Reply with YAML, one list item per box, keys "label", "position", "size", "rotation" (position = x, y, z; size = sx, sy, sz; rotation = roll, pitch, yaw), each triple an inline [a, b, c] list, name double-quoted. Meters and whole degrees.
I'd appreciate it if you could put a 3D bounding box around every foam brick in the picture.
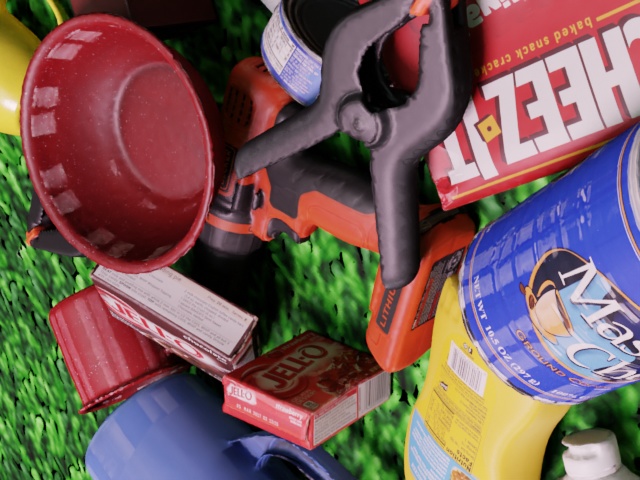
- label: "foam brick"
  position: [-0.116, -0.158, 0.698]
  size: [0.053, 0.078, 0.051]
  rotation: [-8, 99, 42]

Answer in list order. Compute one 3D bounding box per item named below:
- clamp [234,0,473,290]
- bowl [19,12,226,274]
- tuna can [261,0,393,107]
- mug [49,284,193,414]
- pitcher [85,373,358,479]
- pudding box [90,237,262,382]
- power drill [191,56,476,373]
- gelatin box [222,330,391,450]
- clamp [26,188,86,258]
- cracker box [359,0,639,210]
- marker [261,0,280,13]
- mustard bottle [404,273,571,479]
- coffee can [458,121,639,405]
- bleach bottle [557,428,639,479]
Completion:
- label: "clamp"
  position: [0.018, -0.065, 0.548]
  size: [0.120, 0.039, 0.172]
  rotation: [26, 124, 12]
- label: "bowl"
  position: [-0.113, -0.063, 0.667]
  size: [0.162, 0.055, 0.162]
  rotation: [12, 112, 32]
- label: "tuna can"
  position: [0.010, -0.107, 0.604]
  size: [0.086, 0.085, 0.034]
  rotation: [49, 132, 16]
- label: "mug"
  position: [-0.145, 0.071, 0.805]
  size: [0.117, 0.093, 0.081]
  rotation: [-29, 81, 26]
- label: "pitcher"
  position: [-0.051, 0.204, 0.749]
  size: [0.243, 0.149, 0.145]
  rotation: [45, 165, 23]
- label: "pudding box"
  position: [-0.095, 0.052, 0.723]
  size: [0.113, 0.039, 0.090]
  rotation: [28, 162, 9]
- label: "power drill"
  position: [-0.004, 0.001, 0.675]
  size: [0.188, 0.057, 0.185]
  rotation: [34, 129, 26]
- label: "gelatin box"
  position: [-0.008, 0.094, 0.689]
  size: [0.073, 0.089, 0.030]
  rotation: [18, 117, 35]
- label: "clamp"
  position: [-0.168, -0.038, 0.809]
  size: [0.210, 0.036, 0.164]
  rotation: [-45, 67, 42]
- label: "cracker box"
  position: [0.098, -0.139, 0.527]
  size: [0.164, 0.071, 0.214]
  rotation: [-20, 93, 44]
- label: "marker"
  position: [0.007, -0.112, 0.650]
  size: [0.121, 0.020, 0.020]
  rotation: [50, 131, 15]
- label: "mustard bottle"
  position: [0.092, 0.120, 0.632]
  size: [0.096, 0.058, 0.192]
  rotation: [44, 132, 45]
- label: "coffee can"
  position: [0.140, 0.009, 0.476]
  size: [0.103, 0.102, 0.140]
  rotation: [59, 150, 7]
- label: "bleach bottle"
  position: [0.184, 0.229, 0.596]
  size: [0.103, 0.067, 0.251]
  rotation: [-9, 97, 40]
